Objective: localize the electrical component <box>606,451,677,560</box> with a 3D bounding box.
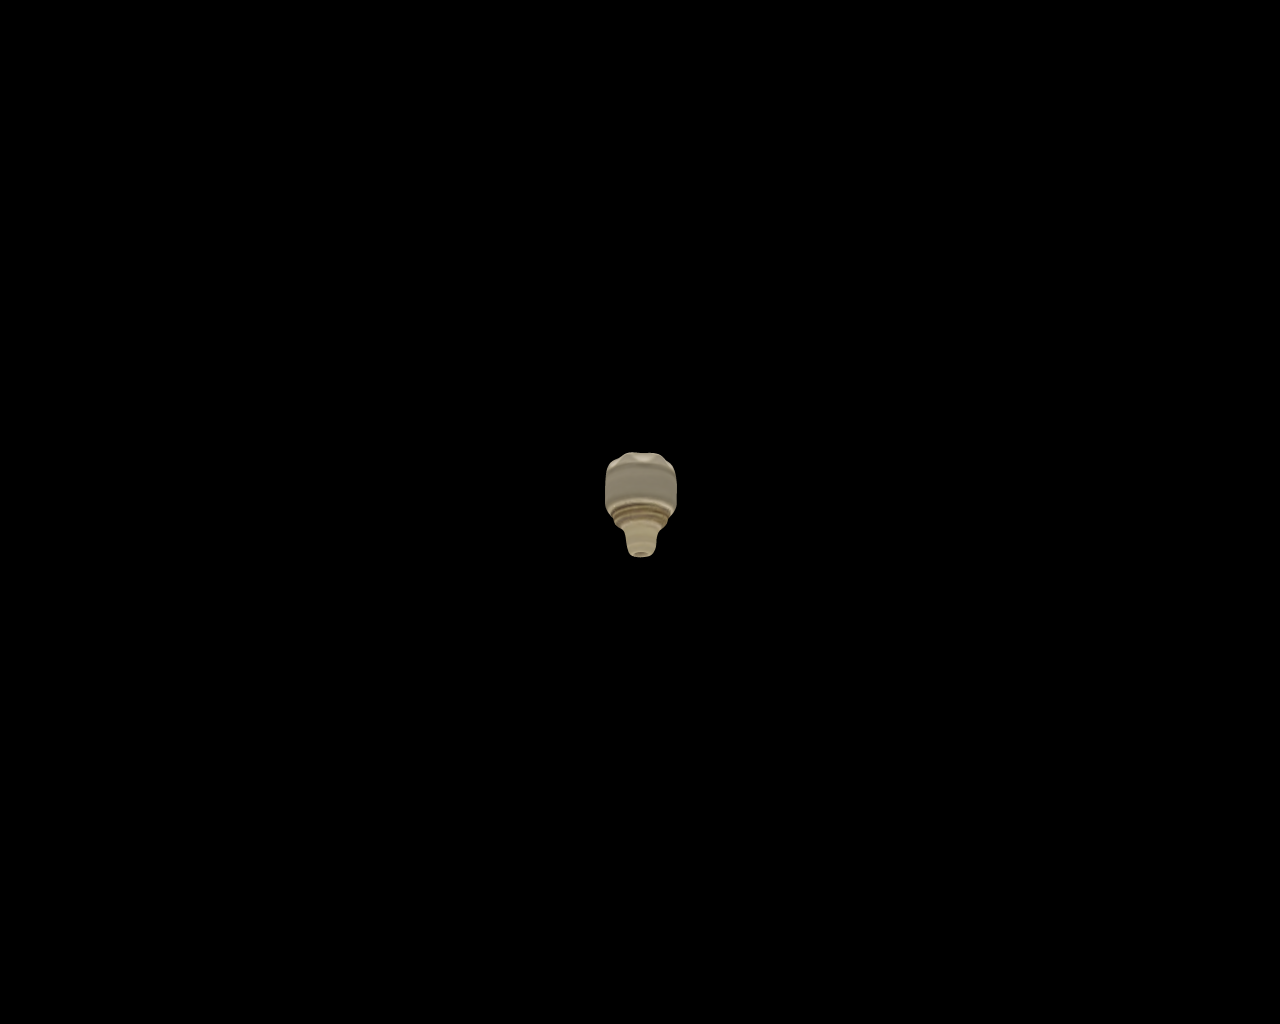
[{"bbox_3d":[0.001,-0.003,0.650,0.043,0.062,0.043,0,-20,0],"label":"electrical component"}]
